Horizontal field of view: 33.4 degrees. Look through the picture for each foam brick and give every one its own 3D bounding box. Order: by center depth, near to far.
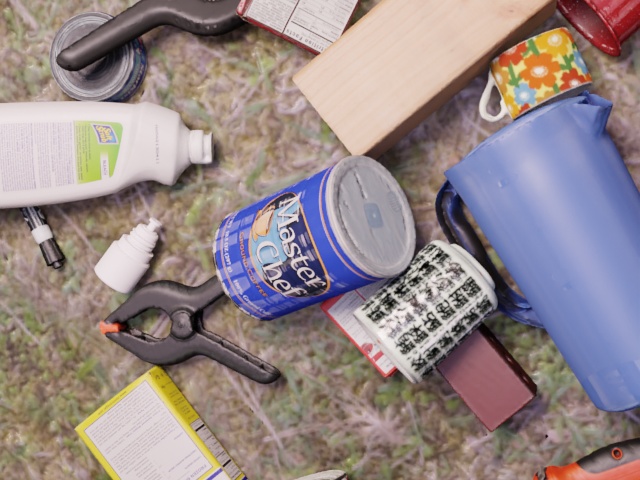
[{"bbox_3d":[0.142,0.116,0.915,0.051,0.053,0.078,-41,84,10],"label":"foam brick"}]

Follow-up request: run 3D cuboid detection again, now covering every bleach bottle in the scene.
[{"bbox_3d":[-0.222,-0.074,0.969,0.251,0.068,0.102,-1,105,0],"label":"bleach bottle"}]

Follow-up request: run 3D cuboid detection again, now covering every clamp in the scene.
[{"bbox_3d":[-0.135,-0.218,0.954,0.210,0.036,0.164,7,75,3],"label":"clamp"},{"bbox_3d":[-0.114,0.084,0.976,0.172,0.039,0.120,-13,84,15],"label":"clamp"}]

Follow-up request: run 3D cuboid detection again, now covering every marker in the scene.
[{"bbox_3d":[-0.275,-0.027,1.015,0.020,0.020,0.121,-28,86,11],"label":"marker"}]

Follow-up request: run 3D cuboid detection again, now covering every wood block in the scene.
[{"bbox_3d":[0.089,-0.164,0.898,0.206,0.090,0.090,-39,84,11],"label":"wood block"}]

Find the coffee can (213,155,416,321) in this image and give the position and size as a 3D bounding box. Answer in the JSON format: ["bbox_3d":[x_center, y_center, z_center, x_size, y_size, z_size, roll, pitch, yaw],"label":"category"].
[{"bbox_3d":[-0.006,0.001,0.890,0.141,0.102,0.103,-23,87,39],"label":"coffee can"}]

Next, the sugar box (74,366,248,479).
[{"bbox_3d":[-0.133,0.212,0.980,0.093,0.048,0.176,-39,88,11],"label":"sugar box"}]

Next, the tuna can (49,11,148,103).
[{"bbox_3d":[-0.206,-0.167,0.988,0.086,0.033,0.086,0,91,11],"label":"tuna can"}]

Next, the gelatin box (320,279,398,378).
[{"bbox_3d":[0.057,0.065,0.943,0.073,0.030,0.089,-44,83,9],"label":"gelatin box"}]

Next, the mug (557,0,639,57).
[{"bbox_3d":[0.236,-0.218,0.874,0.081,0.093,0.117,-43,48,5],"label":"mug"}]

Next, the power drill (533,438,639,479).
[{"bbox_3d":[0.287,0.218,0.887,0.188,0.057,0.184,-29,82,8],"label":"power drill"}]

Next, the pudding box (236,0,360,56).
[{"bbox_3d":[-0.008,-0.225,0.925,0.090,0.039,0.113,24,99,-22],"label":"pudding box"}]

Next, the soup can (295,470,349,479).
[{"bbox_3d":[0.005,0.262,0.941,0.068,0.068,0.102,-16,87,12],"label":"soup can"}]

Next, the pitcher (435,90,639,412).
[{"bbox_3d":[0.207,0.015,0.869,0.145,0.149,0.243,-29,89,-4],"label":"pitcher"}]
